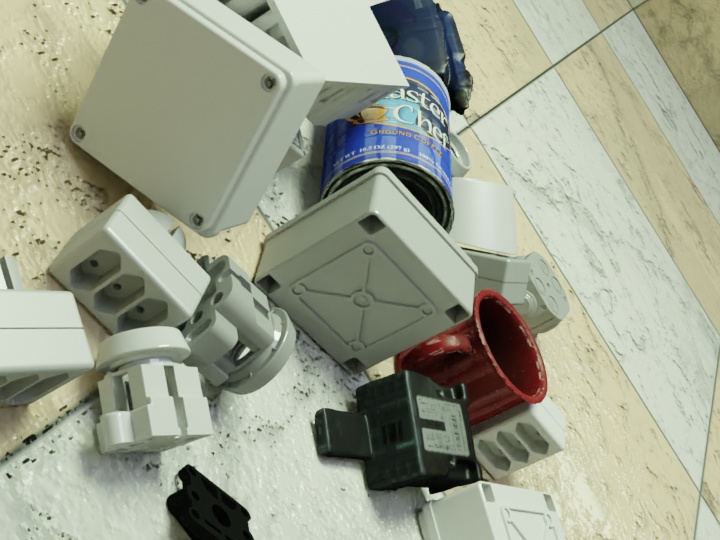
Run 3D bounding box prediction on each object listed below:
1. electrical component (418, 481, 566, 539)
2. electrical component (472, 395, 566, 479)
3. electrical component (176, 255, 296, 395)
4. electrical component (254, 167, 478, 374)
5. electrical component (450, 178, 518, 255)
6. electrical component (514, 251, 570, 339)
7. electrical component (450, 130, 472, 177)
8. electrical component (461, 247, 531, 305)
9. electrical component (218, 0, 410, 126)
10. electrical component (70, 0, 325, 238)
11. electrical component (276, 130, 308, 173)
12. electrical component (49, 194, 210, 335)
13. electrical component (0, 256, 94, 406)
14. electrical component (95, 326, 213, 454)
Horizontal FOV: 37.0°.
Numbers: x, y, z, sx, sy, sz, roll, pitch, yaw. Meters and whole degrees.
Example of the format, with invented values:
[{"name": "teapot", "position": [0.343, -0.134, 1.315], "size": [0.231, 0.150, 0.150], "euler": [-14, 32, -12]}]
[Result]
[{"name": "electrical component", "position": [0.102, 0.207, 0.737], "size": [0.109, 0.056, 0.108], "euler": [22, 45, -50]}, {"name": "electrical component", "position": [0.124, 0.115, 0.857], "size": [0.047, 0.066, 0.076], "euler": [49, 29, -20]}, {"name": "electrical component", "position": [-0.074, 0.034, 0.610], "size": [0.057, 0.058, 0.078], "euler": [45, 13, -30]}, {"name": "electrical component", "position": [0.005, 0.003, 0.722], "size": [0.108, 0.109, 0.056], "euler": [45, 33, -26]}, {"name": "electrical component", "position": [0.086, -0.045, 0.921], "size": [0.099, 0.099, 0.064], "euler": [8, 84, -57]}, {"name": "electrical component", "position": [0.158, 0.025, 1.019], "size": [0.080, 0.051, 0.080], "euler": [40, 33, -33]}, {"name": "electrical component", "position": [0.068, -0.097, 0.985], "size": [0.066, 0.055, 0.048], "euler": [26, 42, -47]}, {"name": "electrical component", "position": [0.090, 0.021, 0.894], "size": [0.047, 0.083, 0.075], "euler": [2, 99, -59]}, {"name": "electrical component", "position": [-0.043, -0.157, 0.719], "size": [0.105, 0.060, 0.186], "euler": [63, 21, 2]}, {"name": "electrical component", "position": [-0.094, -0.093, 0.615], "size": [0.109, 0.108, 0.056], "euler": [36, 21, 12]}, {"name": "electrical component", "position": [-0.083, -0.102, 0.737], "size": [0.096, 0.061, 0.061], "euler": [37, 33, -48]}, {"name": "electrical component", "position": [-0.119, -0.008, 0.590], "size": [0.065, 0.047, 0.076], "euler": [49, 28, -19]}, {"name": "electrical component", "position": [-0.167, 0.018, 0.480], "size": [0.066, 0.047, 0.076], "euler": [5, 61, -59]}, {"name": "electrical component", "position": [-0.107, 0.061, 0.544], "size": [0.066, 0.048, 0.055], "euler": [11, 61, -56]}]
